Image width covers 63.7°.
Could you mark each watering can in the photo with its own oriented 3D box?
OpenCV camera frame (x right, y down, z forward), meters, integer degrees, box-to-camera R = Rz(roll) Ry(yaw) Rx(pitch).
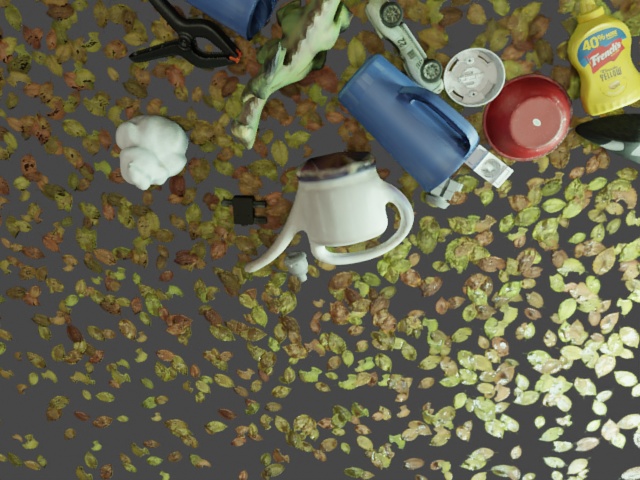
[{"bbox_3d":[0.003,-0.050,0.990,0.347,0.105,0.221,-11,108,2],"label":"watering can"}]

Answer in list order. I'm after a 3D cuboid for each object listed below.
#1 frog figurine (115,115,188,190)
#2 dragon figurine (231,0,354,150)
[{"bbox_3d":[-0.320,-0.167,0.956,0.137,0.162,0.121,40,108,-10],"label":"frog figurine"},{"bbox_3d":[-0.040,-0.305,0.815,0.122,0.249,0.402,30,133,-11],"label":"dragon figurine"}]
